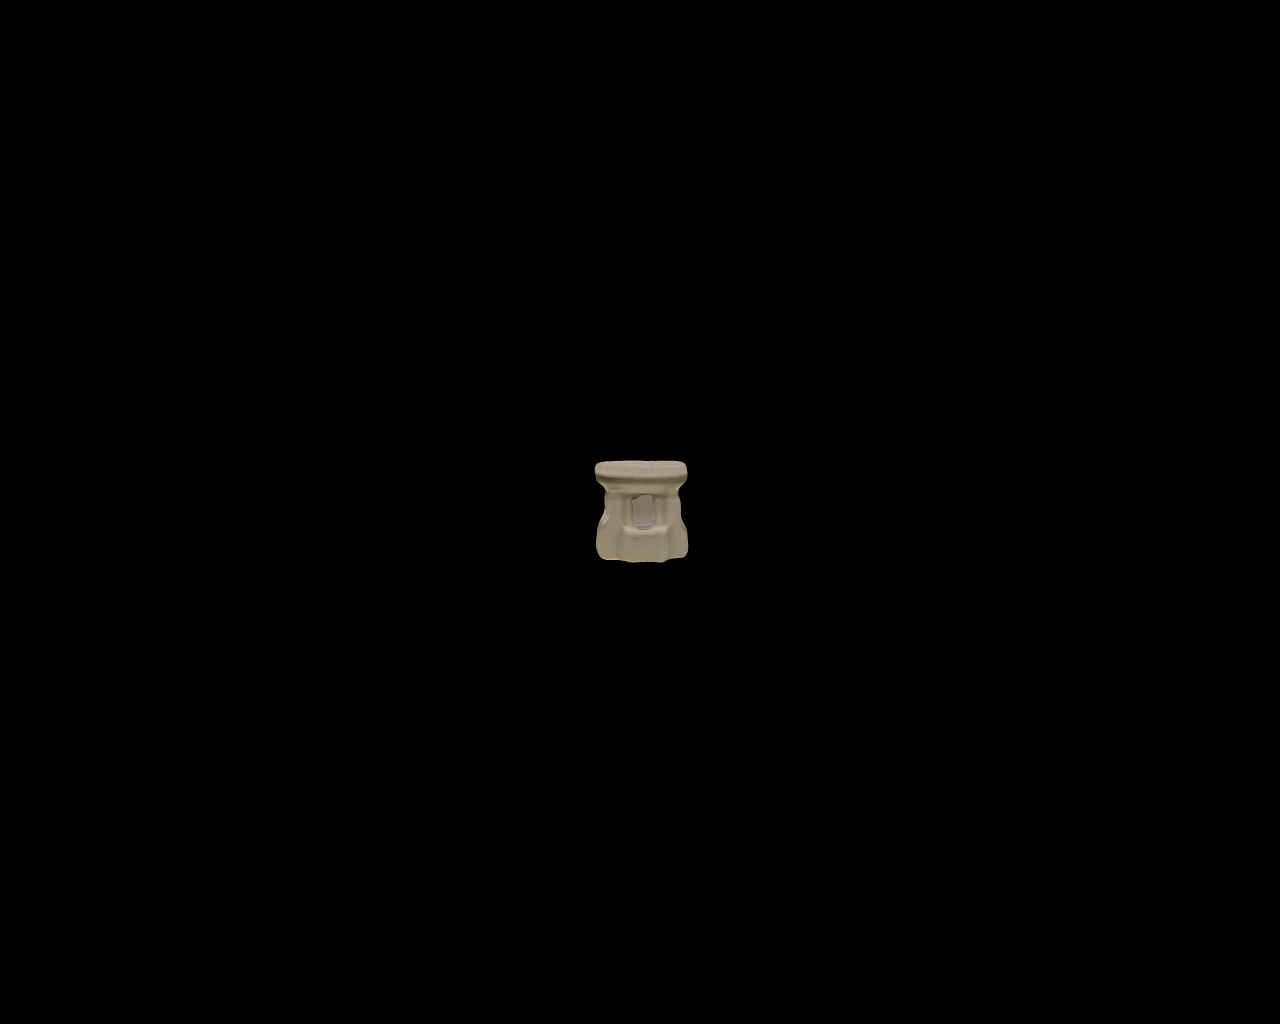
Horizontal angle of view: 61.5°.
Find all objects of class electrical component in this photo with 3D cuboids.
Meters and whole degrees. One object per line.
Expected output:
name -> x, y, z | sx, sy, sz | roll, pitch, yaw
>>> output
electrical component -> 0.001, -0.003, 0.650 | 0.058, 0.057, 0.078 | 0, 7, -4
